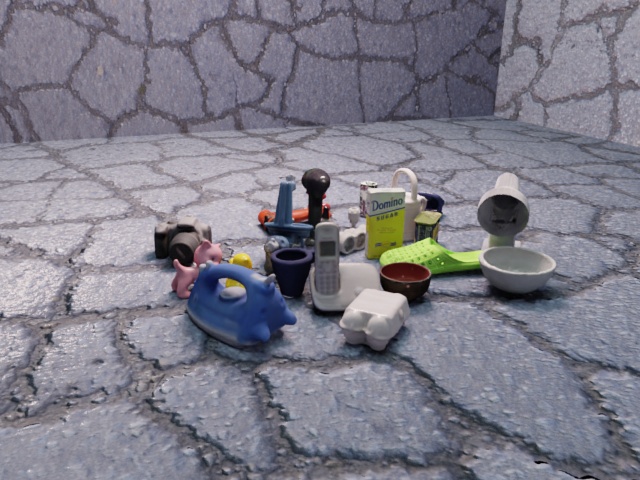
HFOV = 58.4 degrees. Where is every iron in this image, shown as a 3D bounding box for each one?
[{"bbox_3d":[-0.173,0.104,1.101,0.257,0.141,0.119,14,25,32],"label":"iron"}]

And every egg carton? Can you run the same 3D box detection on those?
[{"bbox_3d":[0.107,0.148,1.092,0.107,0.069,0.151,9,22,23],"label":"egg carton"}]

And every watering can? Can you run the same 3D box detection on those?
[{"bbox_3d":[0.225,-0.100,1.581,0.100,0.194,0.173,14,25,33],"label":"watering can"}]

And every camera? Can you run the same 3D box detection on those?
[{"bbox_3d":[-0.351,0.000,1.434,0.143,0.101,0.136,0,21,-1],"label":"camera"}]

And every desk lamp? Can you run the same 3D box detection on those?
[{"bbox_3d":[0.453,-0.049,1.423,0.117,0.214,0.203,7,22,18],"label":"desk lamp"}]

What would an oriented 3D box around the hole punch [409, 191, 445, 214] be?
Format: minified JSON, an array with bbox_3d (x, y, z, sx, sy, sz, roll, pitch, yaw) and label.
[{"bbox_3d":[0.326,-0.117,1.776,0.108,0.091,0.101,10,22,23],"label":"hole punch"}]

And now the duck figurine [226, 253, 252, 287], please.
[{"bbox_3d":[-0.168,0.073,1.263,0.078,0.086,0.104,-16,26,-37],"label":"duck figurine"}]

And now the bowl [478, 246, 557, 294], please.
[{"bbox_3d":[0.438,0.076,1.287,0.167,0.075,0.167,0,21,0],"label":"bowl"}]

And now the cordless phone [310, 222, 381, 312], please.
[{"bbox_3d":[0.051,0.053,1.179,0.148,0.185,0.094,-3,21,-9],"label":"cordless phone"}]

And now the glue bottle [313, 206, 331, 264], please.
[{"bbox_3d":[0.012,0.005,1.326,0.037,0.173,0.078,-10,23,-26],"label":"glue bottle"}]

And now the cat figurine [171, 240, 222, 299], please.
[{"bbox_3d":[-0.266,0.054,1.266,0.128,0.118,0.067,-15,25,-35],"label":"cat figurine"}]

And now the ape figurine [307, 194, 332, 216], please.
[{"bbox_3d":[-0.002,-0.121,1.779,0.076,0.092,0.077,-3,21,-8],"label":"ape figurine"}]

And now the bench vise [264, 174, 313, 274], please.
[{"bbox_3d":[-0.074,-0.038,1.371,0.121,0.220,0.207,-1,21,-3],"label":"bench vise"}]

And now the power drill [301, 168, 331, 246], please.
[{"bbox_3d":[-0.008,-0.096,1.546,0.076,0.208,0.229,-4,21,-10],"label":"power drill"}]

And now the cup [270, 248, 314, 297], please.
[{"bbox_3d":[-0.052,0.071,1.258,0.118,0.095,0.091,-16,26,-38],"label":"cup"}]
